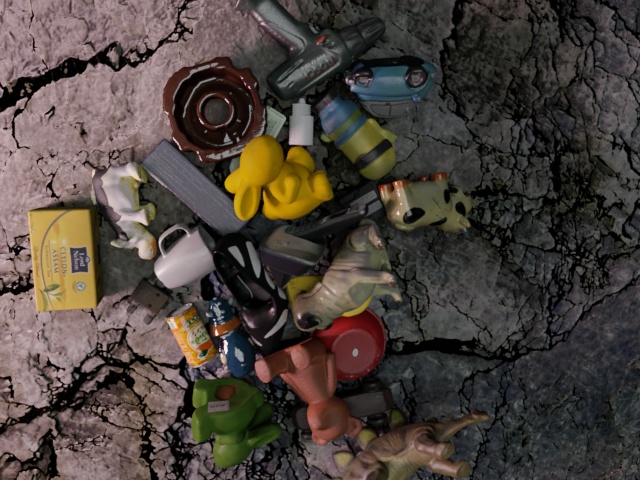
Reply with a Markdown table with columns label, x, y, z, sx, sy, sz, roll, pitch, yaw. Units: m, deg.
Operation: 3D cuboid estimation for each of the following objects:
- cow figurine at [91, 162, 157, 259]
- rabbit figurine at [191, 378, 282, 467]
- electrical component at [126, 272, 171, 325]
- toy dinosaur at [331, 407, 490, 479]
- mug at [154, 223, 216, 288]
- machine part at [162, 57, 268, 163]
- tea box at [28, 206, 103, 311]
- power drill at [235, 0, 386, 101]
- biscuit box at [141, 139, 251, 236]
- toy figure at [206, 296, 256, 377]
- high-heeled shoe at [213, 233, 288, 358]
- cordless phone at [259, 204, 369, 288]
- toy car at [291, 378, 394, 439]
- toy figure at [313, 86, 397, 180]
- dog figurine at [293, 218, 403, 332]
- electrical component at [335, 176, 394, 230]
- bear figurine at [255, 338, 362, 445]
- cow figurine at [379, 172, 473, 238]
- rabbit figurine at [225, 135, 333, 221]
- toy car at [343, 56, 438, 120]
| label | x | y | z | sx | sy | sz | roll | pitch | yaw |
| --- | --- | --- | --- | --- | --- | --- | --- | --- | --- |
| cow figurine | -0.334 | -0.044 | 0.914 | 0.098 | 0.068 | 0.167 | -9 | 97 | -4 |
| rabbit figurine | -0.159 | 0.344 | 1.005 | 0.159 | 0.121 | 0.170 | -9 | 119 | -17 |
| electrical component | -0.303 | 0.102 | 0.967 | 0.063 | 0.021 | 0.094 | 35 | 90 | -15 |
| toy dinosaur | 0.111 | 0.438 | 1.012 | 0.471 | 0.199 | 0.105 | -29 | 104 | -5 |
| mug | -0.239 | 0.029 | 0.934 | 0.107 | 0.081 | 0.109 | -35 | 130 | 2 |
| machine part | -0.174 | -0.216 | 0.909 | 0.179 | 0.056 | 0.179 | 0 | 93 | 0 |
| tea box | -0.426 | 0.029 | 0.907 | 0.098 | 0.068 | 0.169 | -4 | 99 | -11 |
| power drill | -0.027 | -0.371 | 0.926 | 0.232 | 0.086 | 0.207 | -42 | 112 | 0 |
| biscuit box | -0.213 | -0.084 | 0.936 | 0.202 | 0.059 | 0.063 | 44 | 87 | -14 |
| toy figure | -0.167 | 0.176 | 0.987 | 0.058 | 0.064 | 0.154 | -21 | 96 | 29 |
| high-heeled shoe | -0.125 | 0.108 | 0.933 | 0.086 | 0.145 | 0.248 | -6 | 96 | 22 |
| cordless phone | -0.002 | -0.003 | 0.924 | 0.184 | 0.146 | 0.088 | -24 | 101 | 18 |
| toy car | 0.043 | 0.328 | 1.056 | 0.202 | 0.053 | 0.089 | -12 | 90 | -5 |
| toy figure | 0.060 | -0.185 | 0.961 | 0.180 | 0.082 | 0.089 | 44 | 56 | -17 |
| dog figurine | 0.031 | 0.060 | 0.947 | 0.191 | 0.172 | 0.121 | -17 | 140 | 7 |
| electrical component | 0.096 | -0.075 | 1.007 | 0.119 | 0.048 | 0.074 | -27 | 104 | -4 |
| bear figurine | -0.015 | 0.282 | 0.968 | 0.120 | 0.132 | 0.196 | -22 | 82 | 25 |
| cow figurine | 0.208 | -0.059 | 0.997 | 0.195 | 0.086 | 0.127 | -11 | 95 | -32 |
| rabbit figurine | -0.083 | -0.110 | 0.905 | 0.162 | 0.173 | 0.122 | -28 | 61 | 7 |
| toy car | 0.125 | -0.267 | 0.956 | 0.162 | 0.109 | 0.102 | -6 | 120 | -2 |
